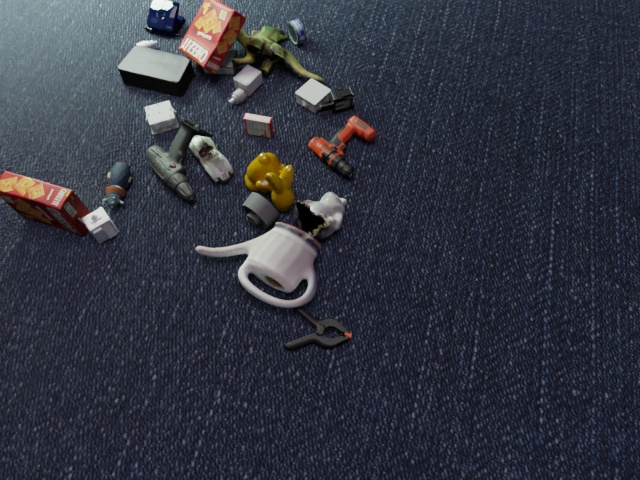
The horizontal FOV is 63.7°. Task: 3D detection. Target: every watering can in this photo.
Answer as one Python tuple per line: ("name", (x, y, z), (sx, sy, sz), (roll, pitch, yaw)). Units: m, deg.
("watering can", (-0.146, 0.040, 1.395), (0.349, 0.102, 0.228), (30, 63, 15))

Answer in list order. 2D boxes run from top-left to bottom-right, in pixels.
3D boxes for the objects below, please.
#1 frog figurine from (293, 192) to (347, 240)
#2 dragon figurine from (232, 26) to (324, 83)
("frog figurine", (0.005, -0.075, 1.482), (0.138, 0.120, 0.161), (16, 24, 21))
("dragon figurine", (-0.167, -0.687, 1.824), (0.409, 0.119, 0.249), (18, 52, -11))
